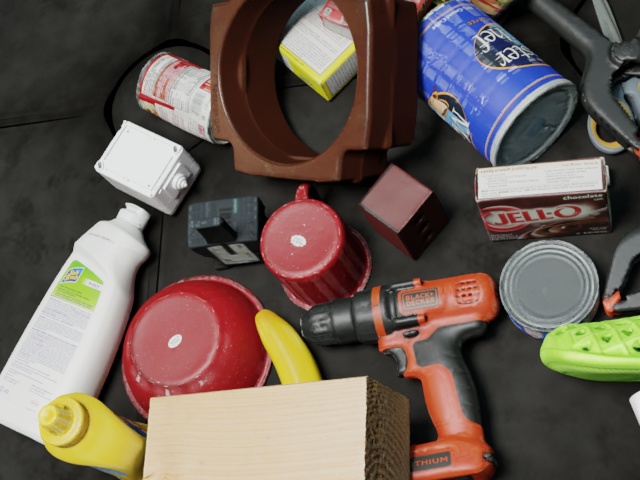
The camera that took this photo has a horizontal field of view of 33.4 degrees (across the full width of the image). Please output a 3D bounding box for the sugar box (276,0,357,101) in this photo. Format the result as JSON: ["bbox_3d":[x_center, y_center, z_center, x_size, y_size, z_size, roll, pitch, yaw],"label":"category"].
[{"bbox_3d":[0.036,-0.238,1.111,0.176,0.048,0.093,-44,65,-6],"label":"sugar box"}]

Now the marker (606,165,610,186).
[{"bbox_3d":[0.207,-0.052,0.991,0.121,0.020,0.020,-7,67,16],"label":"marker"}]

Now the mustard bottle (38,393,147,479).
[{"bbox_3d":[-0.190,0.175,0.936,0.096,0.191,0.058,21,77,25],"label":"mustard bottle"}]

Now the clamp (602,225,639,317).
[{"bbox_3d":[0.308,-0.003,0.926,0.171,0.039,0.120,-32,61,4],"label":"clamp"}]

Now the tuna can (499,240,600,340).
[{"bbox_3d":[0.204,0.045,0.945,0.086,0.033,0.086,-7,67,16],"label":"tuna can"}]

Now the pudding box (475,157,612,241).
[{"bbox_3d":[0.199,-0.035,0.947,0.114,0.090,0.039,-6,66,16],"label":"pudding box"}]

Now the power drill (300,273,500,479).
[{"bbox_3d":[0.076,0.126,0.942,0.185,0.057,0.187,-12,66,16],"label":"power drill"}]

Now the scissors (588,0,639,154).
[{"bbox_3d":[0.271,-0.161,1.016,0.096,0.016,0.202,-30,62,5],"label":"scissors"}]

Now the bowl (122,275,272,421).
[{"bbox_3d":[-0.128,0.102,1.023,0.162,0.055,0.162,-7,67,16],"label":"bowl"}]

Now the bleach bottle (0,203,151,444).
[{"bbox_3d":[-0.232,0.080,1.063,0.103,0.068,0.250,19,74,23],"label":"bleach bottle"}]

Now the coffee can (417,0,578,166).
[{"bbox_3d":[0.155,-0.146,1.000,0.103,0.102,0.140,-42,62,-1],"label":"coffee can"}]

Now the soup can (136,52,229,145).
[{"bbox_3d":[-0.132,-0.148,1.118,0.102,0.068,0.068,27,79,25],"label":"soup can"}]

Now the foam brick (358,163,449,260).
[{"bbox_3d":[0.078,-0.025,0.992,0.051,0.078,0.053,37,86,26],"label":"foam brick"}]

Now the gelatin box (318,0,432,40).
[{"bbox_3d":[0.055,-0.230,1.061,0.089,0.030,0.073,30,81,18],"label":"gelatin box"}]

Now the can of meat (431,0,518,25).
[{"bbox_3d":[0.150,-0.258,1.037,0.102,0.084,0.057,27,82,-2],"label":"can of meat"}]

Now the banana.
[{"bbox_3d":[-0.025,0.155,0.969,0.069,0.037,0.198,1,66,-4],"label":"banana"}]

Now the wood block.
[{"bbox_3d":[-0.036,0.176,0.892,0.206,0.090,0.091,-10,66,26],"label":"wood block"}]

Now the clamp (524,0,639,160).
[{"bbox_3d":[0.273,-0.170,0.988,0.165,0.036,0.210,-4,68,18],"label":"clamp"}]

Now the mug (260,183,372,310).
[{"bbox_3d":[-0.007,0.001,1.007,0.093,0.081,0.117,-8,67,15],"label":"mug"}]
